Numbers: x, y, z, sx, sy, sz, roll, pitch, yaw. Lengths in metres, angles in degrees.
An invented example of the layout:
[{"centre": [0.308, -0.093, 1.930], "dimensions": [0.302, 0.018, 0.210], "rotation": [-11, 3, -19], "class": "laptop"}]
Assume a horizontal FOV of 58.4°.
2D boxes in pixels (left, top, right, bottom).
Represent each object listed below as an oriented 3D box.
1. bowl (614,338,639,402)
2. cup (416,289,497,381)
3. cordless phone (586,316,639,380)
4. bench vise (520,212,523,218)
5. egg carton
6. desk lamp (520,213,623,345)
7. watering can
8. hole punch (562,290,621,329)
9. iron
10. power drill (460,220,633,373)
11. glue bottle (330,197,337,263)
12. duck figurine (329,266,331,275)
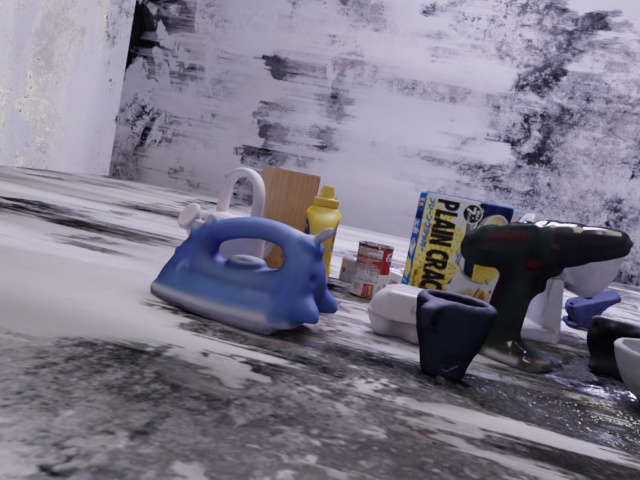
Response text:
[{"centre": [0.436, 0.177, 0.685], "dimensions": [0.167, 0.075, 0.167], "rotation": [11, 5, -1], "class": "bowl"}, {"centre": [0.141, 0.112, 0.652], "dimensions": [0.091, 0.095, 0.118], "rotation": [15, 7, 38], "class": "cup"}, {"centre": [0.472, 0.115, 0.821], "dimensions": [0.147, 0.185, 0.094], "rotation": [16, 7, 39], "class": "cordless phone"}, {"centre": [0.419, 0.044, 1.252], "dimensions": [0.208, 0.220, 0.121], "rotation": [6, 8, -43], "class": "bench vise"}, {"centre": [0.145, 0.109, 0.819], "dimensions": [0.150, 0.069, 0.107], "rotation": [13, 6, 15], "class": "egg carton"}, {"centre": [0.402, 0.068, 1.005], "dimensions": [0.203, 0.213, 0.118], "rotation": [10, 6, -7], "class": "desk lamp"}, {"centre": [-0.134, -0.016, 0.879], "dimensions": [0.100, 0.194, 0.173], "rotation": [13, 6, 20], "class": "watering can"}, {"centre": [0.576, 0.145, 1.221], "dimensions": [0.101, 0.091, 0.109], "rotation": [13, 6, 14], "class": "hole punch"}, {"centre": [-0.102, 0.030, 0.750], "dimensions": [0.257, 0.141, 0.119], "rotation": [13, 6, 16], "class": "iron"}, {"centre": [0.294, 0.070, 0.798], "dimensions": [0.076, 0.208, 0.228], "rotation": [6, 8, -45], "class": "power drill"}, {"centre": [0.010, 0.004, 1.081], "dimensions": [0.037, 0.173, 0.078], "rotation": [11, 6, -5], "class": "glue bottle"}, {"centre": [-0.009, 0.031, 1.222], "dimensions": [0.077, 0.086, 0.104], "rotation": [12, 6, 5], "class": "duck figurine"}]
